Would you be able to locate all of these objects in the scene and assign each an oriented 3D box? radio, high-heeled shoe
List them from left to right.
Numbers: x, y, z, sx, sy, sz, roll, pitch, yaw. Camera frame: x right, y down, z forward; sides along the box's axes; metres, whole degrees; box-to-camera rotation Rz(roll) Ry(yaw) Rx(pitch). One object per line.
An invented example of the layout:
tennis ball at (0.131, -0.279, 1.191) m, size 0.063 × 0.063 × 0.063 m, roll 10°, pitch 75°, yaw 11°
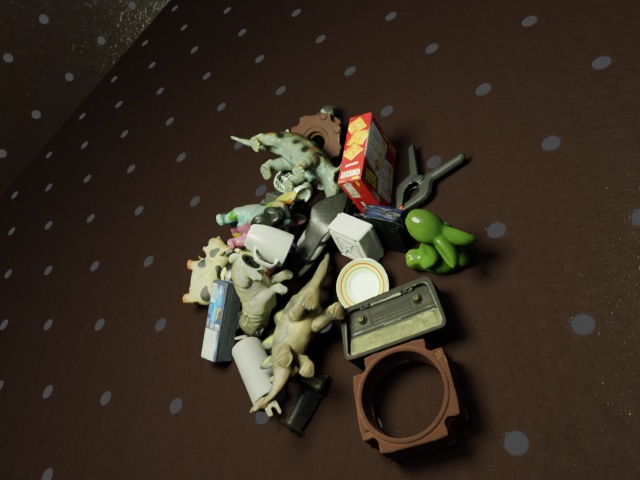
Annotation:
high-heeled shoe at (-0.003, -0.004, 1.377) m, size 0.086 × 0.145 × 0.249 m, roll 36°, pitch 67°, yaw 24°
radio at (0.160, 0.176, 1.146) m, size 0.230 × 0.073 × 0.131 m, roll -23°, pitch 49°, yaw 18°

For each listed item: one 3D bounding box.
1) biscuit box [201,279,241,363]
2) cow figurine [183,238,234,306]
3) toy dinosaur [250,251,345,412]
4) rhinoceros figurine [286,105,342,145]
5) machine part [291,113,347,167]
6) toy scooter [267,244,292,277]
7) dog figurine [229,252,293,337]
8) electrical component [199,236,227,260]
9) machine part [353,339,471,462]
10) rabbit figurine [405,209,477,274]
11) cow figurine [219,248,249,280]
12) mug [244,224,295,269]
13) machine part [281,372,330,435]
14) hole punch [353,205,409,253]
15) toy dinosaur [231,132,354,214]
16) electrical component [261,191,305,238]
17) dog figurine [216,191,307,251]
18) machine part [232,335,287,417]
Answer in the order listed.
biscuit box at (-0.246, 0.203, 1.360) m, size 0.059 × 0.062 × 0.202 m, roll 8°, pitch 88°, yaw 39°
cow figurine at (-0.302, 0.087, 1.501) m, size 0.127 × 0.085 × 0.195 m, roll 2°, pitch 73°, yaw 13°
toy dinosaur at (-0.044, 0.183, 1.215) m, size 0.198 × 0.105 × 0.471 m, roll -32°, pitch 22°, yaw 52°
rhinoceros figurine at (-0.025, -0.345, 1.648) m, size 0.190 × 0.073 × 0.112 m, roll -35°, pitch 47°, yaw 7°
machine part at (-0.007, -0.278, 1.546) m, size 0.180 × 0.056 × 0.179 m, roll 0°, pitch 89°, yaw 23°
toy scooter at (-0.127, 0.054, 1.413) m, size 0.075 × 0.135 × 0.184 m, roll 39°, pitch 104°, yaw 14°
dog figurine at (-0.178, 0.136, 1.312) m, size 0.190 × 0.172 × 0.121 m, roll -53°, pitch -2°, yaw 25°
electrical component at (-0.307, 0.042, 1.580) m, size 0.078 × 0.045 × 0.102 m, roll 19°, pitch 71°, yaw 42°
machine part at (0.172, 0.306, 1.037) m, size 0.201 × 0.087 × 0.201 m, roll -23°, pitch 50°, yaw 19°
rabbit figurine at (0.243, 0.006, 1.145) m, size 0.159 × 0.170 × 0.121 m, roll 29°, pitch 79°, yaw 44°
cow figurine at (-0.220, 0.076, 1.461) m, size 0.068 × 0.098 × 0.167 m, roll -1°, pitch 59°, yaw 42°
mug at (-0.128, 0.017, 1.281) m, size 0.107 × 0.080 × 0.109 m, roll 24°, pitch 52°, yaw -2°
machine part at (-0.035, 0.352, 1.179) m, size 0.084 × 0.039 × 0.139 m, roll 12°, pitch 64°, yaw 30°
hole punch at (0.168, -0.044, 1.278) m, size 0.142 × 0.115 × 0.092 m, roll 18°, pitch 62°, yaw 41°
toy dinosaur at (-0.056, -0.227, 1.468) m, size 0.192 × 0.131 × 0.405 m, roll -25°, pitch 54°, yaw -35°
electrical component at (-0.107, -0.072, 1.479) m, size 0.134 × 0.058 × 0.114 m, roll 21°, pitch 110°, yaw 36°
dog figurine at (-0.144, -0.055, 1.414) m, size 0.219 × 0.191 × 0.108 m, roll -19°, pitch 93°, yaw 9°
machine part at (-0.144, 0.310, 1.255) m, size 0.079 × 0.079 × 0.243 m, roll -40°, pitch 44°, yaw 4°
